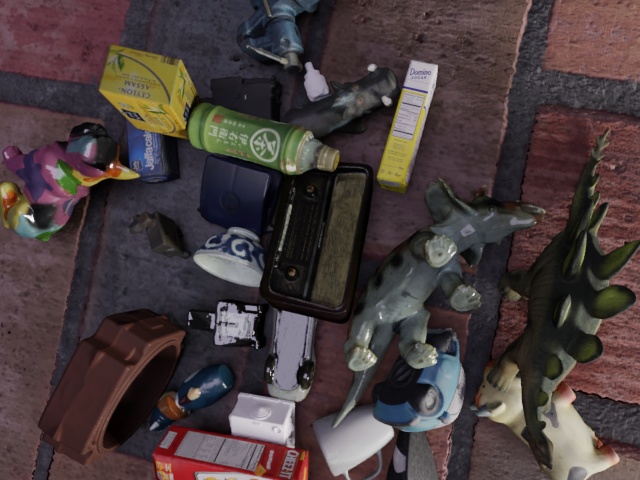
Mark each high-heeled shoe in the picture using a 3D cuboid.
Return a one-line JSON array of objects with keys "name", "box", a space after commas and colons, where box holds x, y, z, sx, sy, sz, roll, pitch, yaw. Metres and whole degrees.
[{"name": "high-heeled shoe", "box": [0.093, 0.386, 0.794, 0.145, 0.086, 0.248, -15, 63, 39]}]

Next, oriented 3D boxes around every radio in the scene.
[{"name": "radio", "box": [-0.002, -0.002, 0.789, 0.131, 0.073, 0.229, 8, 70, 11]}]

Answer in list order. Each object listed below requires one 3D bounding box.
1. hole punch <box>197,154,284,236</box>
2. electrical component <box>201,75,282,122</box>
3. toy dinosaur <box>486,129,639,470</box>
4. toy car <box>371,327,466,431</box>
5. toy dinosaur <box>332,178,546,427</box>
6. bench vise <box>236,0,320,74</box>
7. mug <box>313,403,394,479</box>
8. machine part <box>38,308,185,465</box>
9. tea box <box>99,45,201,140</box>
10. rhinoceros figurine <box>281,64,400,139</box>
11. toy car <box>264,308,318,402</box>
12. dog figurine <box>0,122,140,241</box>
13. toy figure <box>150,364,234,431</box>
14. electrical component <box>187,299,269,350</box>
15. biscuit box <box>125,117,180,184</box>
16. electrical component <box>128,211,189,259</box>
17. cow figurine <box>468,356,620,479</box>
[{"name": "hole punch", "box": [-0.127, -0.070, 0.839, 0.142, 0.092, 0.115, 17, 93, 7]}, {"name": "electrical component", "box": [-0.129, -0.198, 0.861, 0.134, 0.058, 0.115, -4, 84, 9]}, {"name": "toy dinosaur", "box": [0.321, 0.055, 0.696, 0.105, 0.198, 0.471, 21, 57, 0]}, {"name": "toy car", "box": [0.153, 0.207, 0.764, 0.103, 0.109, 0.161, 44, 59, -20]}, {"name": "toy dinosaur", "box": [0.124, 0.070, 0.762, 0.131, 0.192, 0.404, 37, 110, -10]}, {"name": "bench vise", "box": [-0.025, -0.377, 0.813, 0.241, 0.128, 0.223, -22, 64, 26]}, {"name": "mug", "box": [0.057, 0.294, 0.786, 0.107, 0.080, 0.109, -26, 77, -2]}, {"name": "machine part", "box": [-0.293, 0.209, 0.791, 0.087, 0.201, 0.201, 30, 92, 8]}, {"name": "tea box", "box": [-0.233, -0.203, 0.765, 0.098, 0.169, 0.068, 12, 86, 0]}, {"name": "rhinoceros figurine", "box": [0.027, -0.199, 0.807, 0.190, 0.112, 0.073, -21, 81, 16]}, {"name": "toy car", "box": [-0.040, 0.144, 0.825, 0.074, 0.056, 0.201, 5, 85, 11]}, {"name": "dog figurine", "box": [-0.393, -0.087, 0.846, 0.219, 0.108, 0.191, 6, 92, 27]}, {"name": "toy figure", "box": [-0.207, 0.248, 0.844, 0.154, 0.064, 0.058, -31, 48, 10]}, {"name": "electrical component", "box": [-0.145, 0.131, 0.847, 0.119, 0.047, 0.074, 1, 86, 10]}, {"name": "biscuit box", "box": [-0.279, -0.197, 0.884, 0.059, 0.063, 0.202, -7, 85, 11]}, {"name": "electrical component", "box": [-0.256, -0.008, 0.854, 0.045, 0.102, 0.078, -25, 73, 12]}, {"name": "cow figurine", "box": [0.297, 0.249, 0.747, 0.127, 0.085, 0.195, -35, 82, 0]}]
